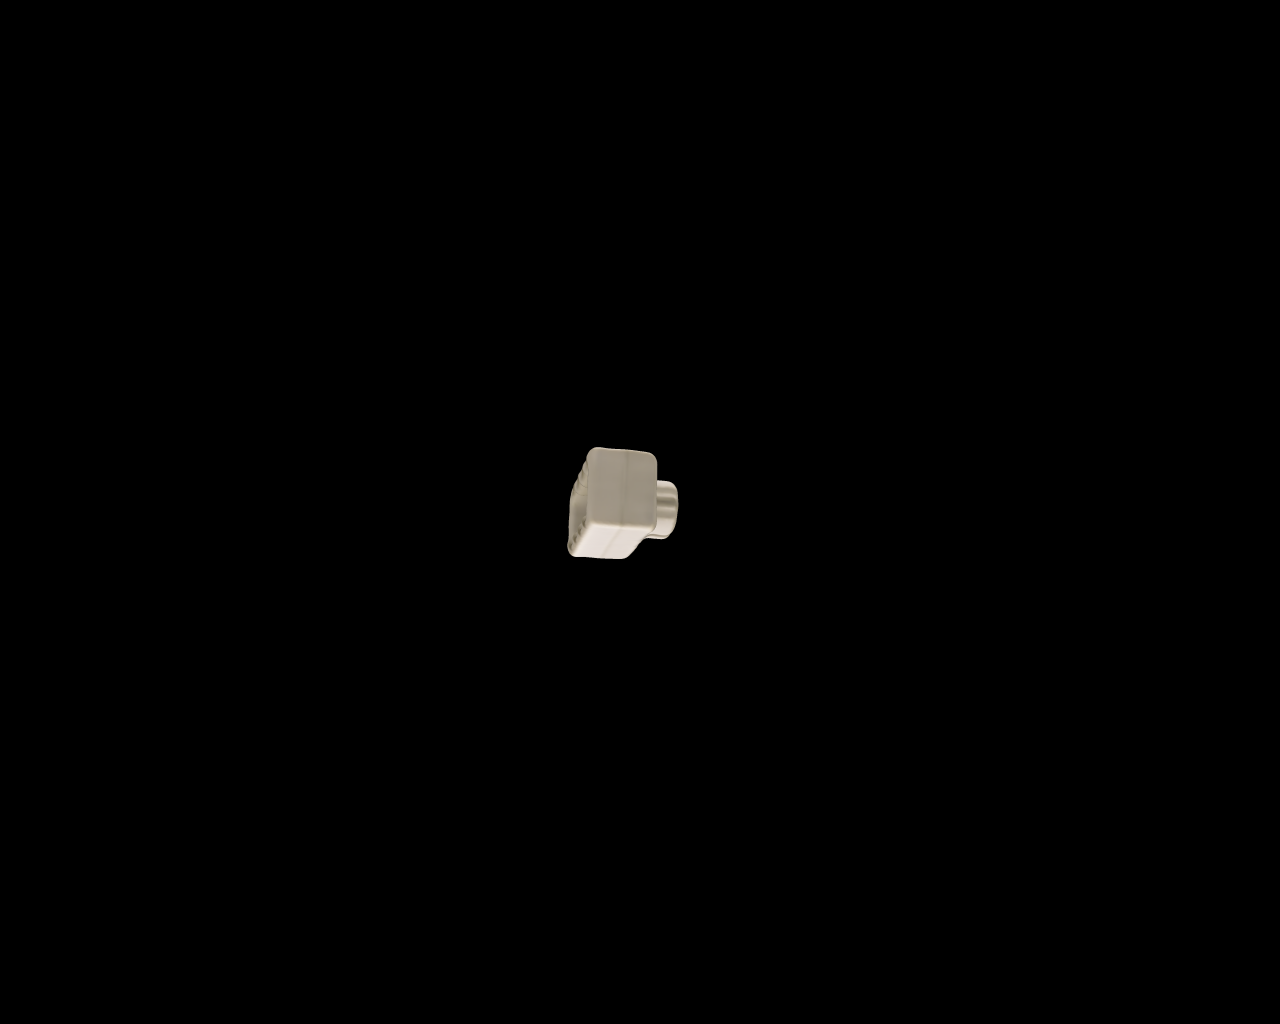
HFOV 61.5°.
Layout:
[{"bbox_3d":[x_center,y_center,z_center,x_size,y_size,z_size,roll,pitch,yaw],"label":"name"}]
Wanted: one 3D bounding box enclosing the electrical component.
[{"bbox_3d":[0.001,-0.003,0.650,0.076,0.047,0.083,3,-16,-11],"label":"electrical component"}]
